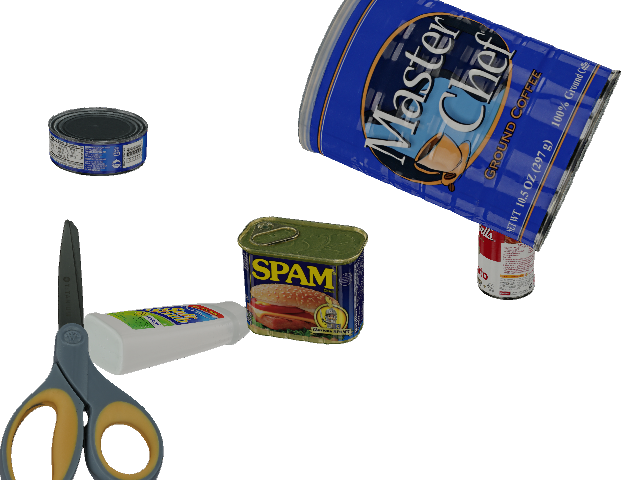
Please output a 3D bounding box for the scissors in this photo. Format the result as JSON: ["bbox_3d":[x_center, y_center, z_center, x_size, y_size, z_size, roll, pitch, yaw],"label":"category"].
[{"bbox_3d":[-0.128,0.070,0.624,0.096,0.201,0.016,15,-44,-7],"label":"scissors"}]

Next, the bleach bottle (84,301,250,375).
[{"bbox_3d":[-0.195,0.122,1.473,0.250,0.068,0.103,-10,23,-43],"label":"bleach bottle"}]

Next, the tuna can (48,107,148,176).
[{"bbox_3d":[-0.195,-0.087,0.940,0.086,0.034,0.086,5,26,-2],"label":"tuna can"}]

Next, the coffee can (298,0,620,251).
[{"bbox_3d":[0.073,-0.069,0.569,0.140,0.103,0.102,25,5,12],"label":"coffee can"}]

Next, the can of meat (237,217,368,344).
[{"bbox_3d":[-0.014,0.034,0.870,0.102,0.084,0.057,7,30,15],"label":"can of meat"}]

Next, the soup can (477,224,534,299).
[{"bbox_3d":[0.214,0.008,1.220,0.068,0.102,0.068,-2,30,1],"label":"soup can"}]
